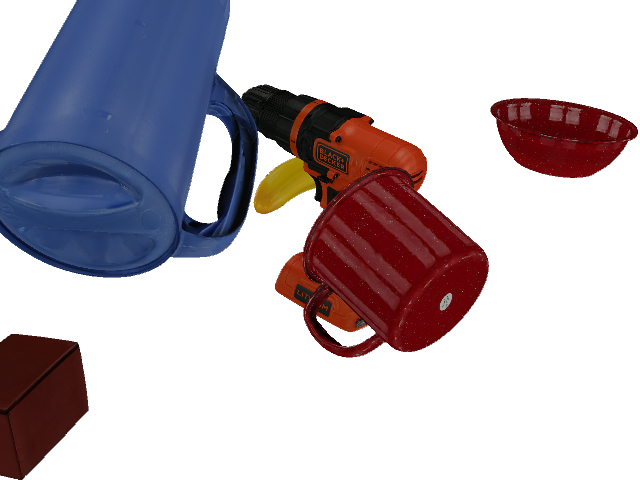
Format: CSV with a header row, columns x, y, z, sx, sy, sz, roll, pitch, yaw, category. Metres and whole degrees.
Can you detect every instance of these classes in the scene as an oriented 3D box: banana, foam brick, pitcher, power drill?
x,y,z,sx,sy,sz,roll,pitch,yaw,category
0.001,-0.065,1.139,0.197,0.037,0.070,-7,47,-38,banana
-0.189,0.101,0.664,0.053,0.051,0.078,7,28,21,foam brick
-0.129,-0.100,0.757,0.145,0.242,0.149,-9,-43,23,pitcher
0.002,-0.028,0.907,0.185,0.188,0.057,29,43,33,power drill

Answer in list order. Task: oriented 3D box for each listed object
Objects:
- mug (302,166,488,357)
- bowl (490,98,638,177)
x,y,z,sx,sy,sz,roll,pitch,yaw,category
0.041,0.023,0.661,0.082,0.117,0.093,44,-4,30,mug
0.265,-0.110,1.183,0.162,0.055,0.162,5,23,-2,bowl
